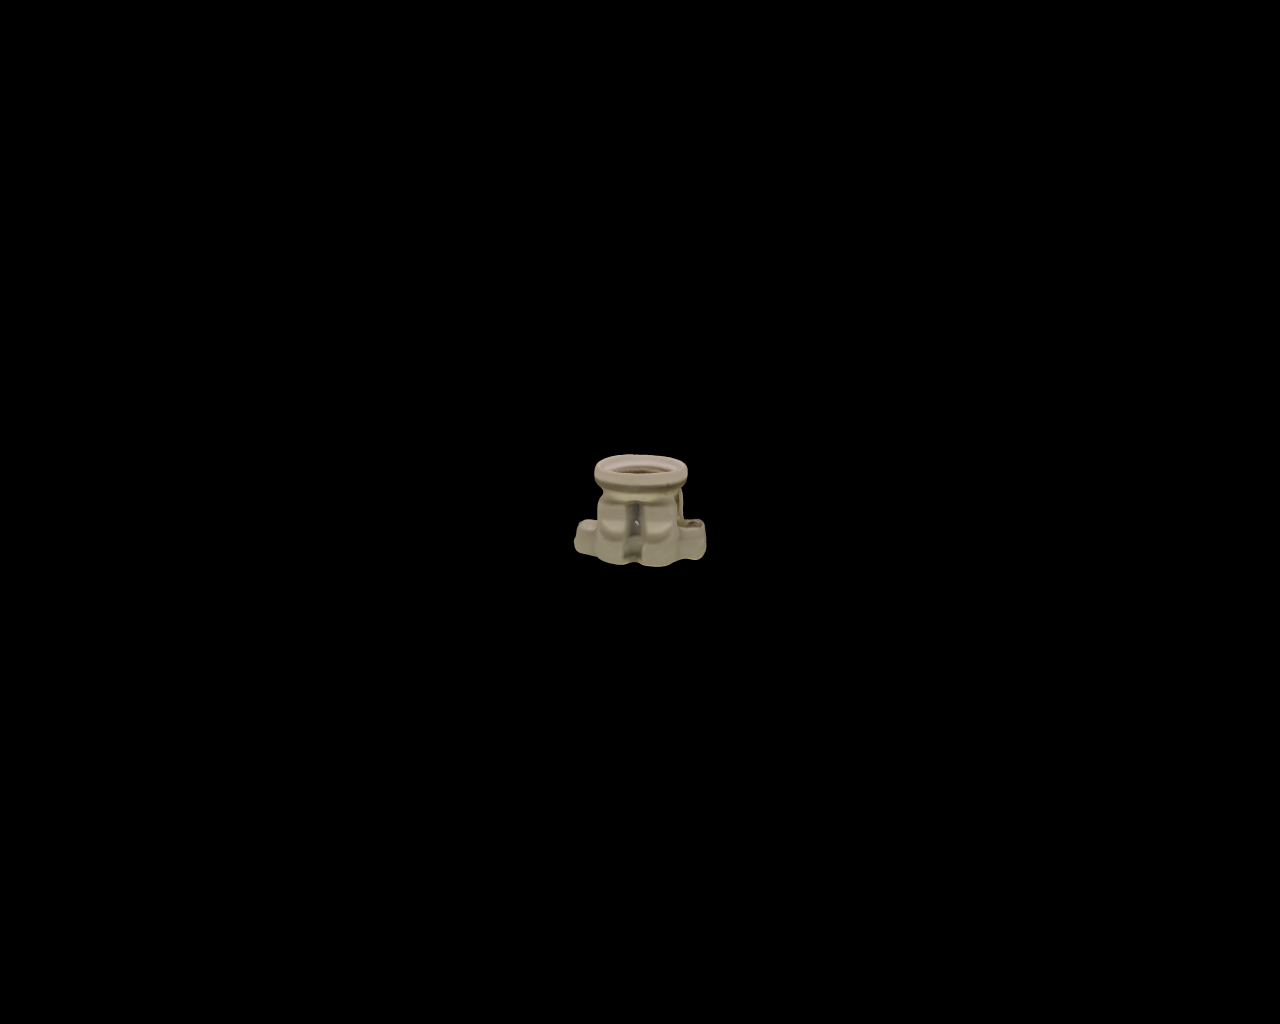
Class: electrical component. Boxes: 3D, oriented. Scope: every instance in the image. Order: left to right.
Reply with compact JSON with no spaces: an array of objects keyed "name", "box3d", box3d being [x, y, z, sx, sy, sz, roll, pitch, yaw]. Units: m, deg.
[{"name":"electrical component","box3d":[0.001,-0.003,0.650,0.078,0.056,0.058,3,16,9]}]
